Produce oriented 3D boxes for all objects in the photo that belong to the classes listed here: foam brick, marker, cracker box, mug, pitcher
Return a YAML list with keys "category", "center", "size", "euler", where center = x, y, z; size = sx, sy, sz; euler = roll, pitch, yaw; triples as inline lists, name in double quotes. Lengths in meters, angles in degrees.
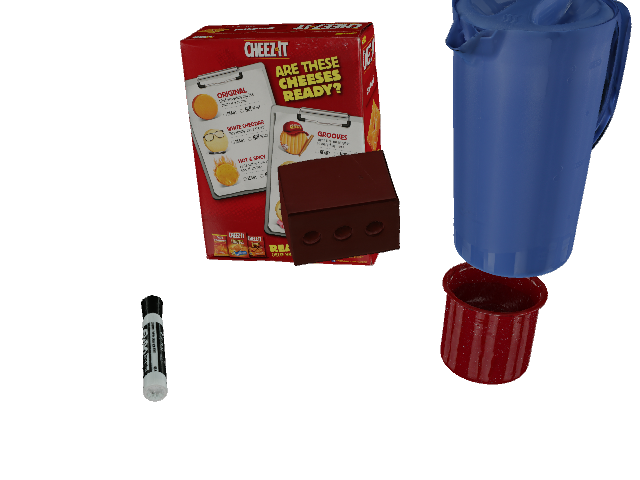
- category: "foam brick"
  center: [0.012, -0.023, 0.743]
  size: [0.078, 0.051, 0.053]
  euler: [-9, -41, -3]
- category: "marker"
  center: [-0.138, 0.086, 0.884]
  size: [0.020, 0.020, 0.121]
  euler: [0, 34, -11]
- category: "cracker box"
  center: [-0.029, -0.088, 0.975]
  size: [0.164, 0.214, 0.072]
  euler: [2, 24, 14]
- category: "mug"
  center: [0.151, 0.070, 0.973]
  size: [0.093, 0.081, 0.117]
  euler: [-1, 29, -7]
- category: "pitcher"
  center: [0.184, -0.097, 0.927]
  size: [0.149, 0.243, 0.145]
  euler: [6, 32, 11]
